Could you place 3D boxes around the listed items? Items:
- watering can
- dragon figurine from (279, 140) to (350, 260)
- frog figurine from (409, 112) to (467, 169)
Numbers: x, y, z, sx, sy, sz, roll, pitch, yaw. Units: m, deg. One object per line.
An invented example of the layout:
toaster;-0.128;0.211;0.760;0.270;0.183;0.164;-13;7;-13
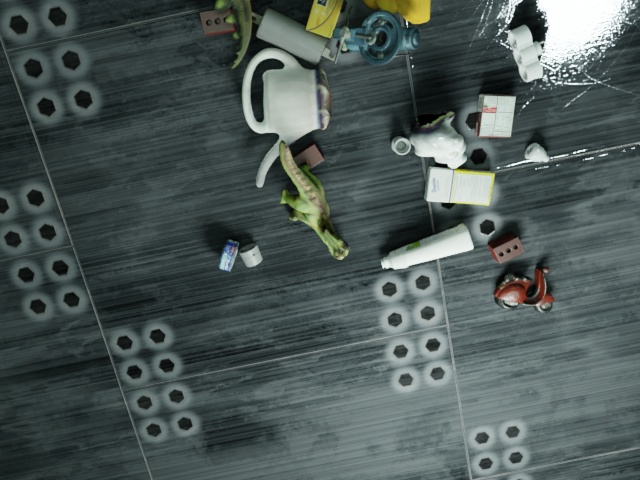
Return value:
watering can;-0.082;-0.312;1.318;0.224;0.105;0.344;-3;103;-1
dragon figurine;0.004;-0.065;1.293;0.122;0.403;0.246;-39;65;-6
frog figurine;0.312;-0.246;1.350;0.137;0.125;0.157;-9;119;34
